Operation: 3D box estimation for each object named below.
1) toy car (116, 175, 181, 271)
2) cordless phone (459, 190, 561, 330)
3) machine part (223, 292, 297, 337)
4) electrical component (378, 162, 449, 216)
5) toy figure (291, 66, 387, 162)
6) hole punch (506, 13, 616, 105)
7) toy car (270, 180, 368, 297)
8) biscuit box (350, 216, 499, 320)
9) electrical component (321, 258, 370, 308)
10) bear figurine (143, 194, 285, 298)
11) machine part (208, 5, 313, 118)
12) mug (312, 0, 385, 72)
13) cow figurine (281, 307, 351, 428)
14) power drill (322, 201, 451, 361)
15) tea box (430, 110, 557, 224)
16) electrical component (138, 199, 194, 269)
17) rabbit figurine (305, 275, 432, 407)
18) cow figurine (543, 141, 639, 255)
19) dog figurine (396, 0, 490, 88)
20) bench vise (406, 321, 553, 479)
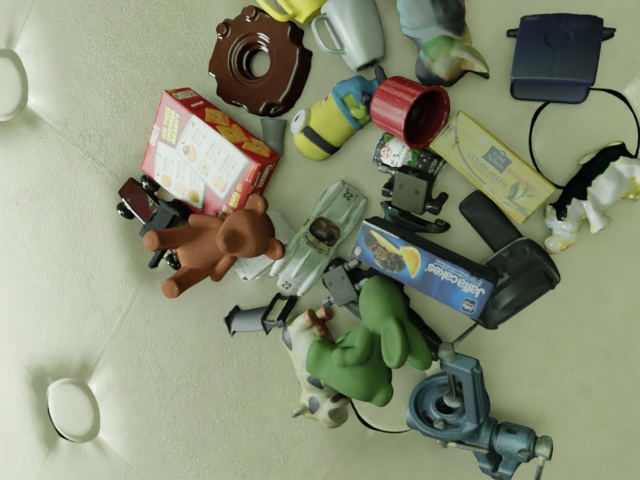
[{"bbox_3d":[-0.290,-0.034,0.996,0.202,0.053,0.089,44,103,6],"label":"toy car"},{"bbox_3d":[0.247,0.029,0.804,0.146,0.088,0.184,-42,71,21],"label":"cordless phone"},{"bbox_3d":[-0.106,0.133,0.944,0.139,0.084,0.039,-15,124,30],"label":"machine part"},{"bbox_3d":[0.137,-0.073,0.794,0.102,0.045,0.078,18,130,29],"label":"electrical component"},{"bbox_3d":[0.035,-0.195,0.843,0.180,0.082,0.089,-29,83,18],"label":"toy figure"},{"bbox_3d":[0.320,-0.251,0.729,0.142,0.092,0.115,9,96,22],"label":"hole punch"},{"bbox_3d":[-0.002,-0.003,0.859,0.073,0.056,0.201,36,84,-8],"label":"toy car"},{"bbox_3d":[0.147,0.035,0.758,0.203,0.063,0.059,27,108,18],"label":"biscuit box"},{"bbox_3d":[0.034,0.068,0.837,0.094,0.021,0.063,-31,84,27],"label":"electrical component"},{"bbox_3d":[-0.162,0.009,0.843,0.196,0.132,0.120,-13,98,41],"label":"bear figurine"},{"bbox_3d":[-0.102,-0.294,0.894,0.180,0.056,0.179,3,99,19],"label":"machine part"},{"bbox_3d":[0.048,-0.311,0.813,0.109,0.081,0.107,-24,93,-22],"label":"mug"},{"bbox_3d":[-0.008,0.221,0.903,0.127,0.085,0.195,-31,78,36],"label":"cow figurine"},{"bbox_3d":[0.130,0.055,0.846,0.232,0.086,0.207,27,113,18],"label":"power drill"},{"bbox_3d":[0.247,-0.104,0.767,0.170,0.098,0.068,42,109,9],"label":"tea box"},{"bbox_3d":[-0.274,-0.012,0.933,0.048,0.075,0.119,36,102,4],"label":"electrical component"},{"bbox_3d":[0.074,0.139,0.768,0.159,0.121,0.170,29,105,46],"label":"rabbit figurine"},{"bbox_3d":[0.367,-0.056,0.744,0.167,0.068,0.098,-39,77,17],"label":"cow figurine"},{"bbox_3d":[0.183,-0.328,0.761,0.191,0.108,0.219,-42,86,17],"label":"dog figurine"},{"bbox_3d":[0.221,0.246,0.782,0.224,0.129,0.240,16,134,41],"label":"bench vise"}]
